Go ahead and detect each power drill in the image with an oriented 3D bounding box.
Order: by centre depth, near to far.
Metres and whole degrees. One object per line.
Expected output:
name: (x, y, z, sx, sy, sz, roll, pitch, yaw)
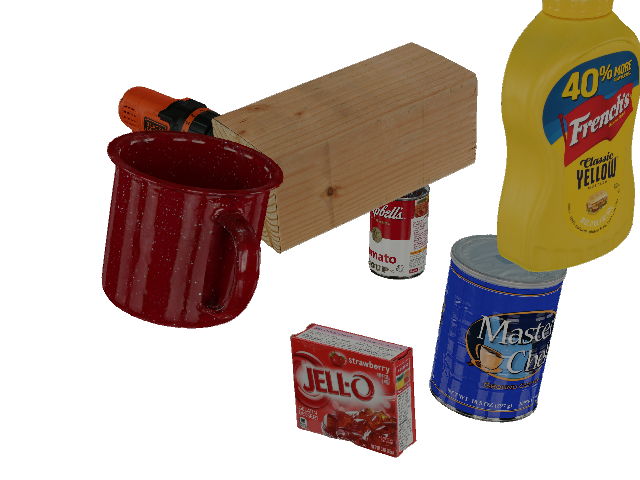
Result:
power drill: (-0.133, -0.055, 1.111, 0.185, 0.188, 0.057, 26, 37, 33)

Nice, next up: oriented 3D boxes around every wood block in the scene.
wood block: (0.025, -0.082, 0.891, 0.205, 0.091, 0.090, -25, 40, -26)

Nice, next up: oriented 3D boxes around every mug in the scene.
mug: (-0.066, -0.001, 0.563, 0.093, 0.081, 0.117, -5, 27, -36)

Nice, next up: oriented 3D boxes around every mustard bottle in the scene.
mustard bottle: (0.155, -0.081, 0.658, 0.096, 0.192, 0.058, -18, 30, -25)

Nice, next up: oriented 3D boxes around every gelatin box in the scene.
gelatin box: (0.022, 0.104, 0.744, 0.089, 0.073, 0.030, 10, 23, 35)

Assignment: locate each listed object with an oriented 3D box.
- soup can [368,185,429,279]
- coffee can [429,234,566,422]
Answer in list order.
soup can: (0.090, -0.014, 1.234, 0.068, 0.102, 0.068, 1, 24, 0)
coffee can: (0.159, 0.078, 0.971, 0.103, 0.140, 0.103, 6, 23, -3)
